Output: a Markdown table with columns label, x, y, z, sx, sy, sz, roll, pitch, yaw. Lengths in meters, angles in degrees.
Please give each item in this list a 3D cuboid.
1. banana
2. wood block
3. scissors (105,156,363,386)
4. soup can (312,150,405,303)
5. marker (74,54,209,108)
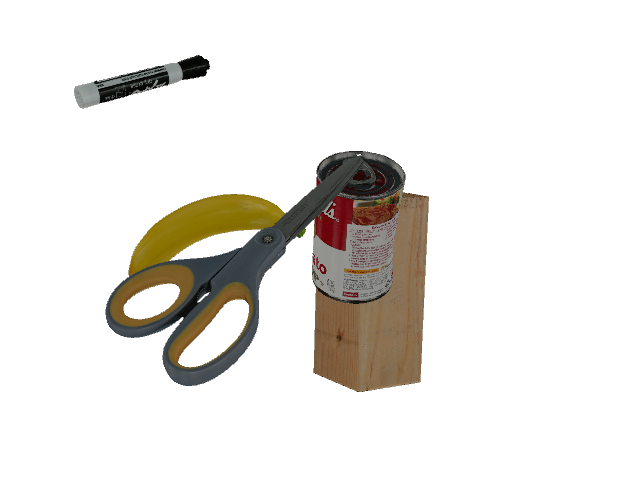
| label | x | y | z | sx | sy | sz | roll | pitch | yaw |
| --- | --- | --- | --- | --- | --- | --- | --- | --- | --- |
| banana | -0.117 | -0.006 | 1.059 | 0.198 | 0.069 | 0.037 | -14 | 22 | 20 |
| wood block | 0.054 | 0.050 | 1.173 | 0.090 | 0.206 | 0.091 | -4 | 11 | -35 |
| scissors | -0.051 | 0.004 | 0.627 | 0.096 | 0.016 | 0.201 | 12 | 45 | 17 |
| soup can | 0.029 | -0.010 | 0.838 | 0.068 | 0.102 | 0.068 | 2 | 35 | -2 |
| marker | -0.149 | -0.136 | 0.906 | 0.120 | 0.020 | 0.020 | -20 | 10 | -27 |
